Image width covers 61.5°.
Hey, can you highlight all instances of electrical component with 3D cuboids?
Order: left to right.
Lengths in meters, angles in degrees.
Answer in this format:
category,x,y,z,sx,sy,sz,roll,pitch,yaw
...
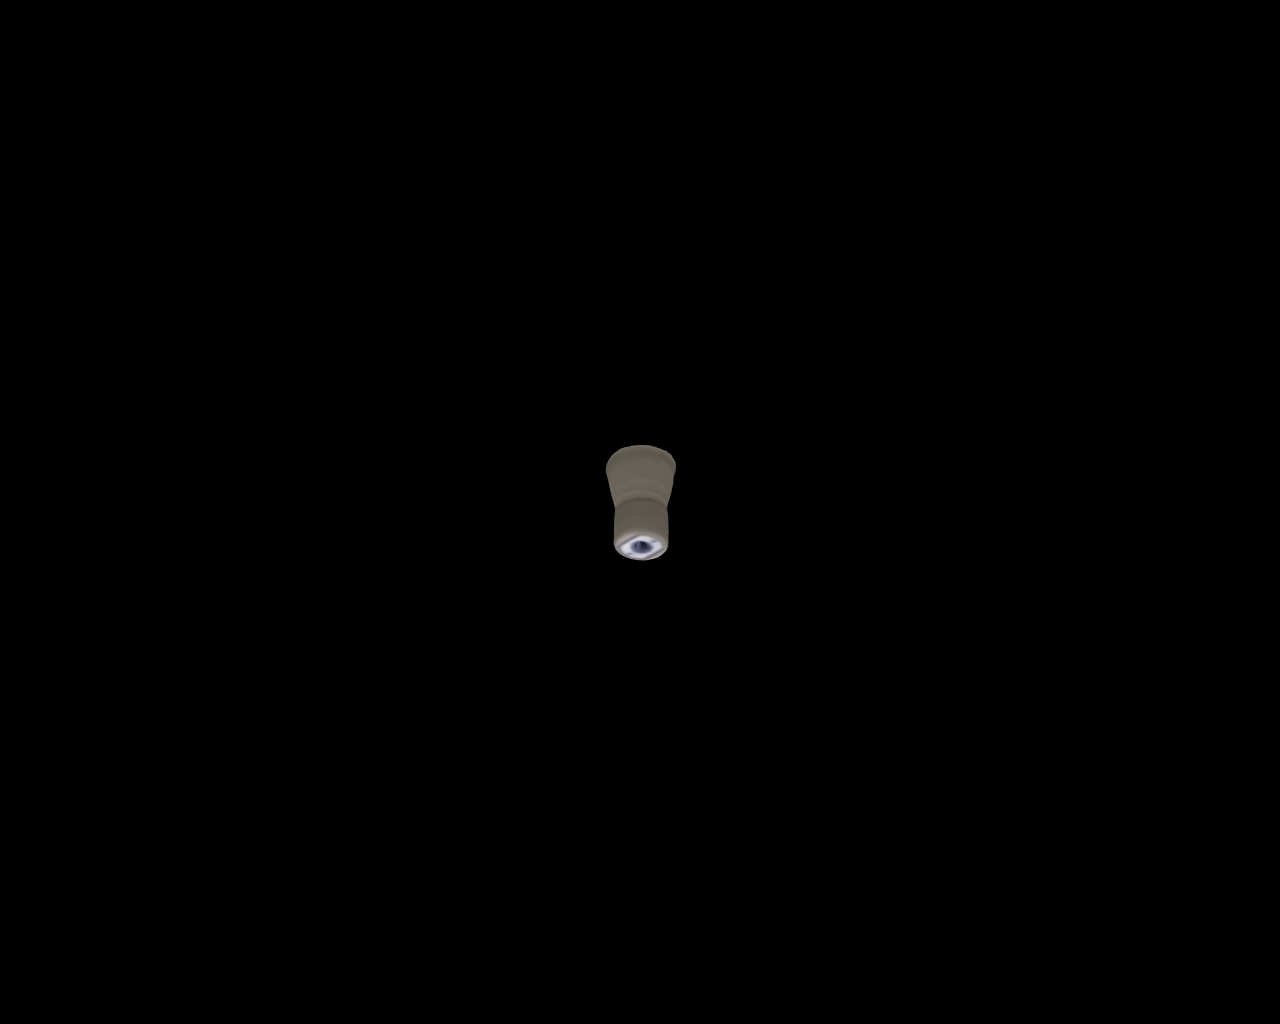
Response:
category,x,y,z,sx,sy,sz,roll,pitch,yaw
electrical component,0.001,-0.003,0.650,0.044,0.065,0.044,0,-35,0
